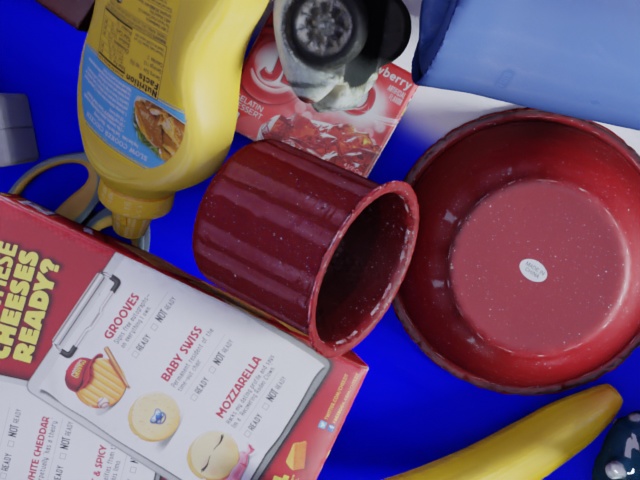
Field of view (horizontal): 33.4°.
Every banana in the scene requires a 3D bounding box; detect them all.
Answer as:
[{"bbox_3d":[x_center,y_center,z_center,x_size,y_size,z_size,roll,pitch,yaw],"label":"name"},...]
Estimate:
[{"bbox_3d":[0.073,0.128,0.571,0.197,0.070,0.037,-16,61,-20],"label":"banana"}]

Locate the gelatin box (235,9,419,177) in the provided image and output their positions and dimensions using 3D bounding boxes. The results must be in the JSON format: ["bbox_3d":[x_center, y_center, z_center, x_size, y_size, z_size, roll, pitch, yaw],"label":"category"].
[{"bbox_3d":[-0.001,-0.076,0.578,0.089,0.030,0.073,29,99,0],"label":"gelatin box"}]

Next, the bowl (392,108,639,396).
[{"bbox_3d":[0.113,0.011,0.567,0.162,0.055,0.162,1,97,6],"label":"bowl"}]

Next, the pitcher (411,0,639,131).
[{"bbox_3d":[0.173,-0.110,0.493,0.242,0.149,0.145,14,124,-4],"label":"pitcher"}]

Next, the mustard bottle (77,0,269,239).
[{"bbox_3d":[-0.080,-0.083,0.535,0.096,0.058,0.192,36,125,27],"label":"mustard bottle"}]

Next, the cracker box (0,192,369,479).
[{"bbox_3d":[-0.106,0.092,0.567,0.213,0.072,0.164,25,89,-6],"label":"cracker box"}]

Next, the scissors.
[{"bbox_3d":[-0.090,-0.042,0.599,0.202,0.016,0.096,-32,95,9],"label":"scissors"}]

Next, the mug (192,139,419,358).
[{"bbox_3d":[-0.004,0.001,0.543,0.082,0.117,0.093,26,98,27],"label":"mug"}]

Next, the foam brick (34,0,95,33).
[{"bbox_3d":[-0.122,-0.157,0.569,0.051,0.053,0.078,34,100,0],"label":"foam brick"}]
